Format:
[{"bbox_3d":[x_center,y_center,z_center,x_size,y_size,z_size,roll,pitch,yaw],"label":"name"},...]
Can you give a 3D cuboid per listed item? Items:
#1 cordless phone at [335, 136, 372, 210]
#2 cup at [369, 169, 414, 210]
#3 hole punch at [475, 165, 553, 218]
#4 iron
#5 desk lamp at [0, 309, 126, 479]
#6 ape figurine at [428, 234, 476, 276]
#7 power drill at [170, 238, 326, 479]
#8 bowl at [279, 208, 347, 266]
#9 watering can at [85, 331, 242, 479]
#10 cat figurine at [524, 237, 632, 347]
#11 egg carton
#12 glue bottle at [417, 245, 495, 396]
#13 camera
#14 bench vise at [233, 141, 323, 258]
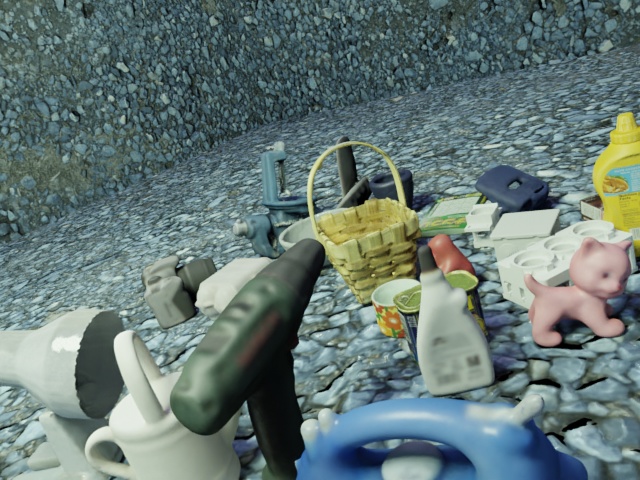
[{"bbox_3d":[0.051,-0.121,1.235,0.094,0.185,0.148,-10,21,23],"label":"cordless phone"},{"bbox_3d":[0.151,-0.092,1.202,0.092,0.095,0.117,-24,20,-15],"label":"cup"},{"bbox_3d":[0.342,-0.082,1.008,0.109,0.091,0.100,-32,23,-34],"label":"hole punch"},{"bbox_3d":[0.067,0.181,0.452,0.257,0.142,0.119,-8,21,26],"label":"iron"},{"bbox_3d":[-0.305,0.188,0.658,0.203,0.214,0.118,-14,20,12],"label":"desk lamp"},{"bbox_3d":[0.182,0.034,0.830,0.076,0.092,0.078,-6,23,32],"label":"ape figurine"},{"bbox_3d":[-0.038,0.134,0.572,0.075,0.209,0.230,-4,24,36],"label":"power drill"},{"bbox_3d":[0.010,0.004,1.096,0.167,0.075,0.167,-16,19,6],"label":"bowl"},{"bbox_3d":[-0.153,0.175,0.587,0.173,0.194,0.100,-29,22,-29],"label":"watering can"},{"bbox_3d":[0.295,0.048,0.648,0.127,0.118,0.067,-13,20,13],"label":"cat figurine"},{"bbox_3d":[-0.142,0.085,1.018,0.107,0.069,0.151,-3,24,38],"label":"egg carton"},{"bbox_3d":[0.133,0.084,0.612,0.078,0.173,0.037,-14,20,11],"label":"glue bottle"},{"bbox_3d":[-0.261,0.081,1.089,0.137,0.101,0.143,-22,19,-11],"label":"camera"},{"bbox_3d":[-0.092,-0.084,1.210,0.121,0.220,0.208,-2,25,38],"label":"bench vise"}]
